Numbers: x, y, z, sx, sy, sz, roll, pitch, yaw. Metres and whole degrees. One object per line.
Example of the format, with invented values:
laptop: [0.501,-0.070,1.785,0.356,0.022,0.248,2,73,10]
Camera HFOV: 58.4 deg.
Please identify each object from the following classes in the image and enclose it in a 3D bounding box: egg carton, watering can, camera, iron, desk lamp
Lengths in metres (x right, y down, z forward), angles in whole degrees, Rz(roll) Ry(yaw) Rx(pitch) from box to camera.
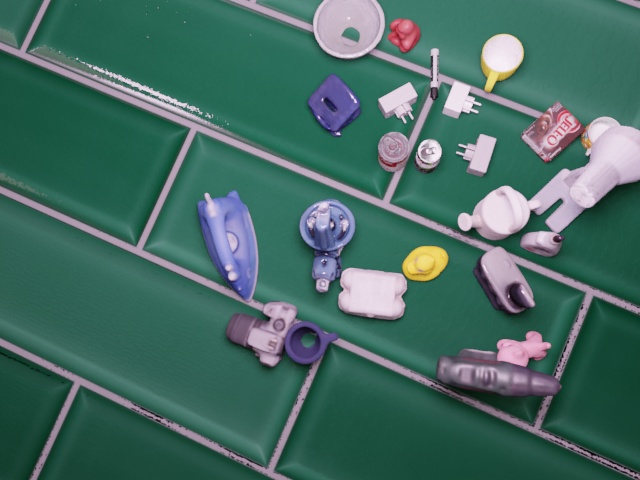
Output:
egg carton: [0.118,0.121,1.286,0.150,0.069,0.107,5,84,5]
watering can: [0.385,-0.055,1.219,0.173,0.194,0.101,-37,82,0]
camera: [-0.135,0.198,1.283,0.136,0.101,0.143,19,86,7]
iron: [-0.207,0.015,1.288,0.118,0.141,0.258,-18,83,3]
desk lamp: [0.569,-0.122,1.201,0.203,0.213,0.118,-44,82,-1]

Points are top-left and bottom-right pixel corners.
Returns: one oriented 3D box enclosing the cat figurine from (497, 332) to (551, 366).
cat figurine: [0.429,0.243,1.222,0.127,0.118,0.067,-19,83,3]

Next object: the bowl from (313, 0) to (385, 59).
bowl: [0.069,-0.496,1.352,0.167,0.075,0.167,0,84,5]

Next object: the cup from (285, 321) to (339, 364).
cup: [-0.015,0.223,1.273,0.117,0.095,0.092,-13,83,4]

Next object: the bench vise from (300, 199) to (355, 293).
bench vise: [0.023,0.002,1.230,0.121,0.220,0.207,-13,83,4]

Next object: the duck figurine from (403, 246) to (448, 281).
duck figurine: [0.236,0.050,1.275,0.104,0.086,0.077,-22,82,2]

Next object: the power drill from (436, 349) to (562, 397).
power drill: [0.351,0.274,1.180,0.229,0.208,0.076,5,84,6]

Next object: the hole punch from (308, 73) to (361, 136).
hole punch: [0.033,-0.311,1.327,0.101,0.091,0.108,-41,82,0]

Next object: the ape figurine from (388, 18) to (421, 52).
ape figurine: [0.197,-0.484,1.331,0.076,0.092,0.078,-7,83,4]

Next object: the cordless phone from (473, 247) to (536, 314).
cordless phone: [0.401,0.084,1.208,0.094,0.185,0.147,-34,82,1]

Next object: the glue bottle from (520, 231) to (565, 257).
glue bottle: [0.483,0.004,1.215,0.078,0.173,0.037,17,86,7]
